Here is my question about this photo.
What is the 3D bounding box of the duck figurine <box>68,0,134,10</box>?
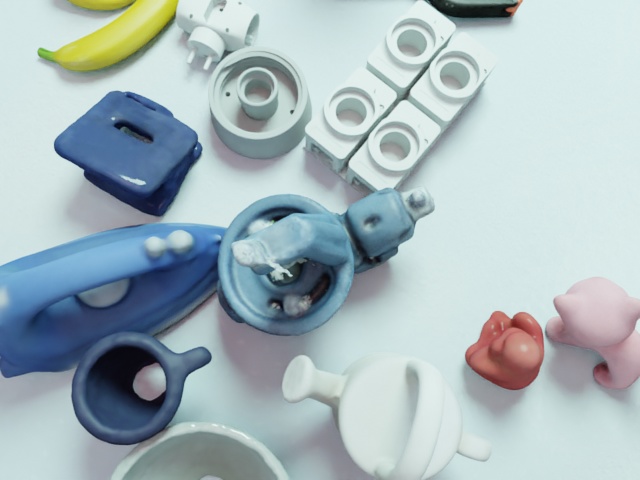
[{"bbox_3d":[-0.234,-0.292,0.591,0.104,0.086,0.077,-11,80,-4],"label":"duck figurine"}]

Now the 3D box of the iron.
[{"bbox_3d":[-0.185,0.031,0.506,0.258,0.141,0.118,-22,81,-5],"label":"iron"}]

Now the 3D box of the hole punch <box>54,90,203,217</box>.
[{"bbox_3d":[-0.182,-0.092,0.554,0.108,0.091,0.101,27,80,3],"label":"hole punch"}]

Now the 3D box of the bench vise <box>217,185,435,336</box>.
[{"bbox_3d":[-0.004,-0.007,0.479,0.207,0.220,0.121,-43,83,-8],"label":"bench vise"}]

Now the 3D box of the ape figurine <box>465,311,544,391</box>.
[{"bbox_3d":[0.177,0.103,0.530,0.078,0.092,0.076,-16,81,-4],"label":"ape figurine"}]

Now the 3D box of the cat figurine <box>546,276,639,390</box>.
[{"bbox_3d":[0.267,0.081,0.523,0.128,0.118,0.067,40,81,5],"label":"cat figurine"}]

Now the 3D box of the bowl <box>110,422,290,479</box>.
[{"bbox_3d":[-0.102,0.241,0.505,0.167,0.075,0.167,0,80,-2],"label":"bowl"}]

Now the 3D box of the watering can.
[{"bbox_3d":[0.056,0.144,0.467,0.173,0.194,0.101,-1,80,-2],"label":"watering can"}]

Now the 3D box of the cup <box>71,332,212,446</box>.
[{"bbox_3d":[-0.148,0.124,0.514,0.118,0.095,0.091,-23,81,-6],"label":"cup"}]
